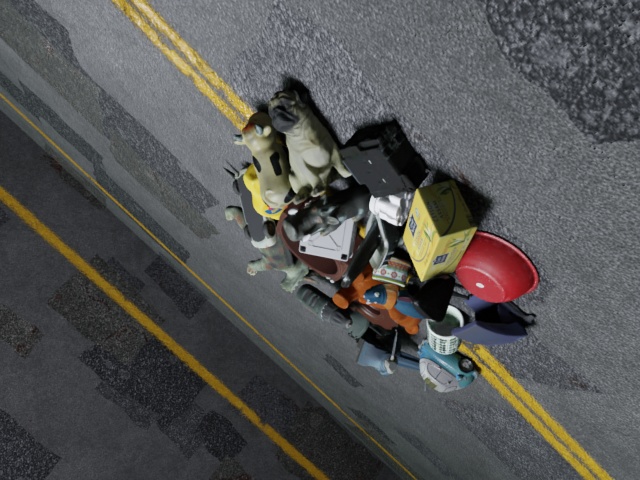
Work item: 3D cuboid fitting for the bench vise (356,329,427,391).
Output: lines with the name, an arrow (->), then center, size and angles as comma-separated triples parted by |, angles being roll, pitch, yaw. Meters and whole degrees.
bench vise -> 0.208, 0.318, 1.452 | 0.240, 0.129, 0.224 | 19, 169, -14

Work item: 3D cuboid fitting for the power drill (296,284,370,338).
power drill -> 0.050, 0.208, 1.480 | 0.232, 0.086, 0.207 | 28, -178, 43

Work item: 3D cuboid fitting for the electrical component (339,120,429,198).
electrical component -> 0.099, -0.130, 0.899 | 0.114, 0.058, 0.134 | 51, 155, -19

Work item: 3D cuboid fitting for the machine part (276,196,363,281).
machine part -> -0.003, -0.004, 1.263 | 0.201, 0.087, 0.201 | 40, 156, 4

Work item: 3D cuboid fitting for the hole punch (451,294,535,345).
hole punch -> 0.331, 0.166, 1.043 | 0.116, 0.092, 0.142 | 36, 154, 2

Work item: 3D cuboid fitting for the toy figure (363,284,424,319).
toy figure -> 0.167, 0.129, 1.157 | 0.154, 0.058, 0.064 | 19, 123, -10

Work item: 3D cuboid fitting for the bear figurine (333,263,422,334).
bear figurine -> 0.149, 0.140, 1.231 | 0.196, 0.132, 0.120 | 41, 124, 17

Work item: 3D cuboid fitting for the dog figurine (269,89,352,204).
dog figurine -> -0.036, -0.178, 1.000 | 0.190, 0.121, 0.172 | 59, 152, -7

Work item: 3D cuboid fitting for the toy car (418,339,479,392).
toy car -> 0.309, 0.326, 1.357 | 0.162, 0.103, 0.109 | 34, 156, 10

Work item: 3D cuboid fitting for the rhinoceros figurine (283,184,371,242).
rhinoceros figurine -> 0.018, -0.049, 1.007 | 0.073, 0.190, 0.112 | 66, 158, -2

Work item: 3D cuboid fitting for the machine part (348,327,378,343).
machine part -> 0.151, 0.287, 1.584 | 0.139, 0.084, 0.039 | 31, 140, -4

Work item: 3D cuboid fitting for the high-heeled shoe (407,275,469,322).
high-heeled shoe -> 0.189, 0.096, 1.029 | 0.145, 0.086, 0.248 | 14, -178, 35

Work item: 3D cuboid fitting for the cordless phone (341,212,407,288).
cordless phone -> 0.094, 0.031, 1.042 | 0.089, 0.184, 0.146 | 32, 157, 9

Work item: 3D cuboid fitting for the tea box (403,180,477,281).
tea box -> 0.195, -0.011, 0.899 | 0.169, 0.068, 0.098 | 87, 165, -61

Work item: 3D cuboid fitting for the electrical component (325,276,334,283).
electrical component -> 0.033, 0.072, 1.399 | 0.078, 0.045, 0.102 | 26, 154, 35

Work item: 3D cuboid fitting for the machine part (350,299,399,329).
machine part -> 0.140, 0.159, 1.376 | 0.179, 0.056, 0.179 | 32, 156, 16

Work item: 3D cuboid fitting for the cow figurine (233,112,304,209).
cow figurine -> -0.103, -0.158, 1.068 | 0.086, 0.127, 0.194 | -15, 90, 23

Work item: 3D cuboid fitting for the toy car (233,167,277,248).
toy car -> -0.158, -0.079, 1.316 | 0.074, 0.056, 0.201 | -9, 98, 29

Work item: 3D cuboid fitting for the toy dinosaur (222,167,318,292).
toy dinosaur -> -0.127, -0.011, 1.425 | 0.192, 0.131, 0.404 | 4, 134, 33
